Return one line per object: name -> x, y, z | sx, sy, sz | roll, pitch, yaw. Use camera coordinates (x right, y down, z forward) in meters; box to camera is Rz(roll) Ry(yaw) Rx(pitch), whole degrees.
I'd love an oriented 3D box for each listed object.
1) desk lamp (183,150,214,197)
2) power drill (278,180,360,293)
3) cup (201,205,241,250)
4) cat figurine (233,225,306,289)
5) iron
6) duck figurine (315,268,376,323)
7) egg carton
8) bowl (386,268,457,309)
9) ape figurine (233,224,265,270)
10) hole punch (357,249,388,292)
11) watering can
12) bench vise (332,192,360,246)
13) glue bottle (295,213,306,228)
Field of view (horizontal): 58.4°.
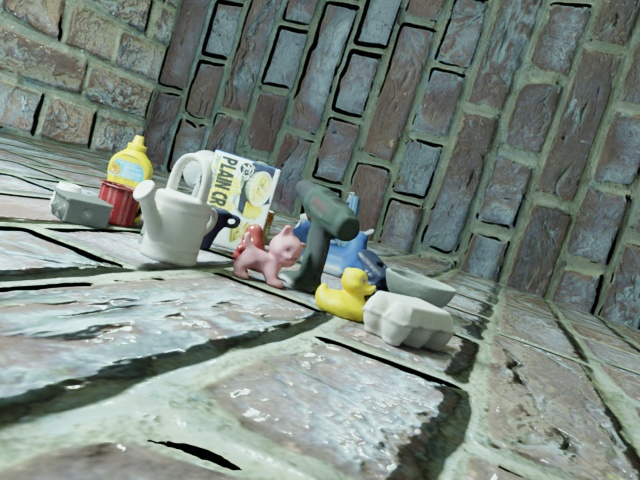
desk lamp -> -0.310, -0.142, 1.588 | 0.118, 0.213, 0.202 | 14, 6, -30
power drill -> -0.013, -0.007, 1.154 | 0.076, 0.208, 0.228 | 14, 6, -34
cup -> -0.237, -0.025, 1.238 | 0.118, 0.095, 0.091 | 16, 5, -17
cat figurine -> -0.089, 0.024, 1.076 | 0.128, 0.118, 0.067 | 16, 5, -15
iron -> 0.014, 0.005, 1.498 | 0.258, 0.141, 0.119 | 18, 5, 12
duck figurine -> 0.049, 0.090, 1.006 | 0.104, 0.086, 0.077 | 17, 5, 1
egg carton -> 0.146, 0.134, 0.946 | 0.151, 0.069, 0.107 | 14, 6, -37
bowl -> 0.221, 0.122, 1.308 | 0.167, 0.075, 0.167 | 17, 5, -1
ape figurine -> -0.142, 0.011, 1.181 | 0.075, 0.092, 0.078 | 20, 6, 31
hole punch -> 0.138, 0.079, 1.406 | 0.100, 0.091, 0.109 | 20, 6, 28
watering can -> -0.244, -0.058, 1.002 | 0.100, 0.194, 0.173 | 18, 5, 13
bench vise -> 0.095, -0.027, 1.683 | 0.122, 0.220, 0.206 | 14, 6, -37
glue bottle -> -0.036, -0.043, 1.673 | 0.078, 0.173, 0.037 | 17, 5, -8
